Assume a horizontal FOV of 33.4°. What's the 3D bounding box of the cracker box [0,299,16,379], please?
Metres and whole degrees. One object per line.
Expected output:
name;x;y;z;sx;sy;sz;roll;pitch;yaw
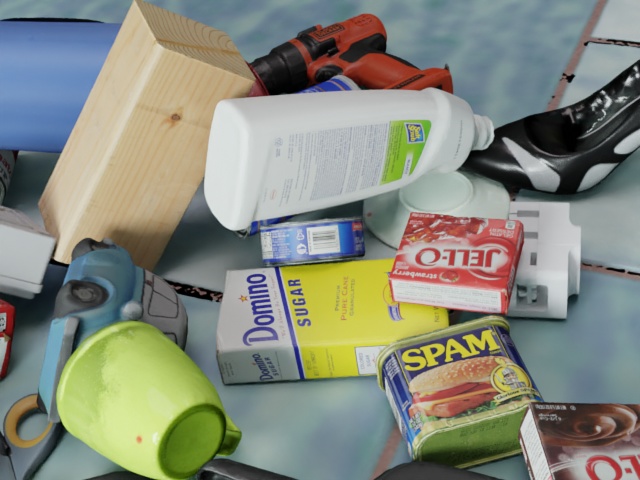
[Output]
cracker box;-0.371;0.052;0.832;0.214;0.072;0.163;22;16;31

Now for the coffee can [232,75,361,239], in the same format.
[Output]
coffee can;-0.026;-0.074;0.947;0.140;0.103;0.103;-24;43;-17

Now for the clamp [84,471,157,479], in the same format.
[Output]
clamp;-0.106;0.201;0.691;0.171;0.039;0.120;3;36;11

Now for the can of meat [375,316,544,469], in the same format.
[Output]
can of meat;0.099;0.110;0.746;0.102;0.057;0.084;-14;43;-6

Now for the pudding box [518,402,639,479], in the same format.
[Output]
pudding box;0.192;0.149;0.680;0.113;0.039;0.090;1;39;-7

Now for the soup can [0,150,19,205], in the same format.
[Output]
soup can;-0.330;-0.080;1.036;0.068;0.068;0.102;-7;40;3

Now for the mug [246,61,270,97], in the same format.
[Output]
mug;-0.097;-0.119;1.026;0.081;0.093;0.117;-27;37;-13

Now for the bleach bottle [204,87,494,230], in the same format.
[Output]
bleach bottle;0.034;-0.073;0.878;0.250;0.103;0.068;-8;35;-29

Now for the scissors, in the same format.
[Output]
scissors;-0.204;0.176;0.755;0.096;0.016;0.202;-30;45;-23

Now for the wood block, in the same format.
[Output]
wood block;-0.148;-0.079;0.887;0.090;0.206;0.090;15;28;-34

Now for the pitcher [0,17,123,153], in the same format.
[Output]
pitcher;-0.271;-0.149;0.994;0.242;0.145;0.149;-1;2;-27

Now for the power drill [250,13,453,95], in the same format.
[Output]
power drill;0.027;-0.159;1.070;0.184;0.057;0.188;-28;44;-22

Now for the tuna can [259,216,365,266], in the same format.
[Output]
tuna can;-0.006;0.001;0.874;0.086;0.034;0.086;-5;0;0

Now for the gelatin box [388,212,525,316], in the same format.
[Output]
gelatin box;0.103;0.016;0.798;0.089;0.030;0.073;6;47;19

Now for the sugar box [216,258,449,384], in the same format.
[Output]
sugar box;0.011;0.060;0.827;0.176;0.048;0.093;-3;40;5

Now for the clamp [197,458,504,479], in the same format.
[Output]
clamp;0.030;0.182;0.669;0.209;0.036;0.165;-16;50;-18
